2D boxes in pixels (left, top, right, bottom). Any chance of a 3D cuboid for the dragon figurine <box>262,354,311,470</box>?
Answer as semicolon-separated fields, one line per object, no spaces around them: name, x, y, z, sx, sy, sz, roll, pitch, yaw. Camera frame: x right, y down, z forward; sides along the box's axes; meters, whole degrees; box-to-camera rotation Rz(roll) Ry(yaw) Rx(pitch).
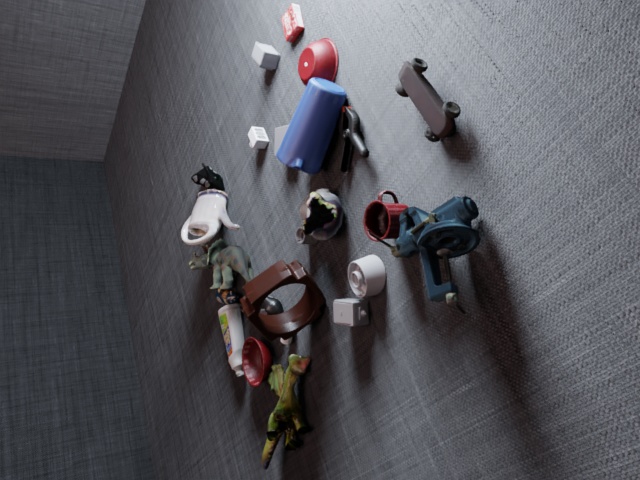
dragon figurine;-0.123;0.506;1.595;0.402;0.122;0.249;-60;27;34

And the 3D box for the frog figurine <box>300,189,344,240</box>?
frog figurine;0.004;-0.071;1.413;0.160;0.122;0.137;-67;-31;-86

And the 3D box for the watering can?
watering can;-0.402;-0.091;1.952;0.345;0.102;0.229;-12;56;37
